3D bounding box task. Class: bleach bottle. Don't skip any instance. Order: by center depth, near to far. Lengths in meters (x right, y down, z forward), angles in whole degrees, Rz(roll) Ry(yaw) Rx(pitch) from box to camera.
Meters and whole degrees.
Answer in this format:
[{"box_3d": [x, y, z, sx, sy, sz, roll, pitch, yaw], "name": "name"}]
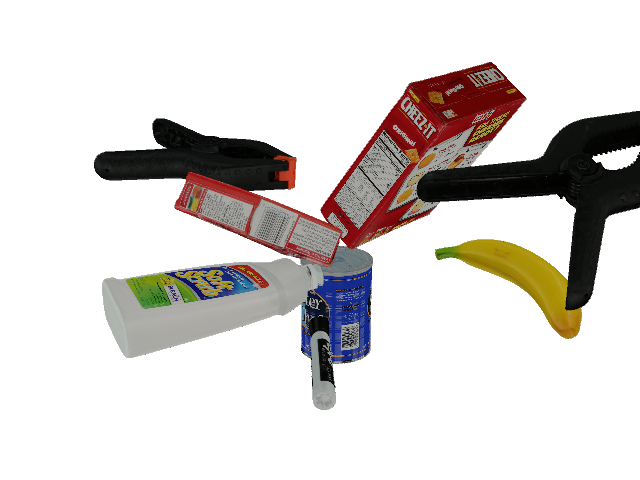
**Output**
[{"box_3d": [-0.119, 0.064, 1.244, 0.250, 0.068, 0.103, -13, 35, -21], "name": "bleach bottle"}]

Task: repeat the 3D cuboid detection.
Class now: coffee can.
[{"box_3d": [0.023, 0.090, 1.524, 0.103, 0.140, 0.103, 0, 20, 0], "name": "coffee can"}]

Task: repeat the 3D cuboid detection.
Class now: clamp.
[{"box_3d": [0.202, -0.037, 0.816, 0.209, 0.036, 0.165, -26, 51, -20], "name": "clamp"}, {"box_3d": [-0.108, -0.069, 0.933, 0.172, 0.039, 0.120, 12, 33, 26], "name": "clamp"}]

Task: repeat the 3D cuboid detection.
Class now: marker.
[{"box_3d": [0.001, 0.100, 0.906, 0.020, 0.020, 0.121, 0, 28, -2], "name": "marker"}]

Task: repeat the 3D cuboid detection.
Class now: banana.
[{"box_3d": [0.200, 0.040, 1.057, 0.069, 0.037, 0.198, -34, 36, -19], "name": "banana"}]

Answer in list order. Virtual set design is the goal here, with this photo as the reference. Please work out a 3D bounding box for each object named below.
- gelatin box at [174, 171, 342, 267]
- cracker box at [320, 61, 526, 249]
[{"box_3d": [-0.040, -0.013, 0.708, 0.073, 0.030, 0.089, 21, 0, 41], "name": "gelatin box"}, {"box_3d": [0.114, -0.099, 1.225, 0.163, 0.072, 0.214, -23, -23, -45], "name": "cracker box"}]
